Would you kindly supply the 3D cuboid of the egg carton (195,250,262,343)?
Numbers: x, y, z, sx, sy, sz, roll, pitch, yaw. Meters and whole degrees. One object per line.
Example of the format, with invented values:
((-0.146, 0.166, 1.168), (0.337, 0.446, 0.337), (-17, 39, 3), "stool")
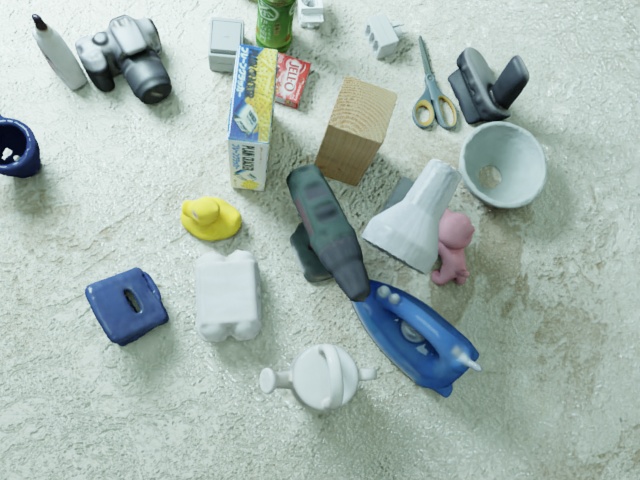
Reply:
((-0.149, 0.092, 0.940), (0.107, 0.069, 0.150), (-4, 77, -9), "egg carton")

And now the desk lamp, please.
((0.150, -0.036, 0.938), (0.118, 0.213, 0.203), (31, 74, 0), "desk lamp")

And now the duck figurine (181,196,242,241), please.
((-0.183, -0.043, 0.959), (0.104, 0.086, 0.077), (10, 75, -5), "duck figurine")

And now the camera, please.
((-0.330, -0.306, 0.994), (0.143, 0.100, 0.137), (-28, 82, -13), "camera")

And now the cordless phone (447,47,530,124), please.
((0.318, -0.305, 1.042), (0.094, 0.185, 0.147), (-23, 81, -12), "cordless phone")

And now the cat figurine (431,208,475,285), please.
((0.234, 0.009, 0.989), (0.067, 0.117, 0.128), (-6, 77, -9), "cat figurine")

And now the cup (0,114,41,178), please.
((-0.502, -0.150, 0.935), (0.092, 0.095, 0.118), (-24, 81, -13), "cup")

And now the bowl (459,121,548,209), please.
((0.326, -0.129, 1.058), (0.167, 0.074, 0.167), (2, 76, -8), "bowl")

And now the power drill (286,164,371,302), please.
((0.008, 0.003, 0.912), (0.076, 0.208, 0.229), (-22, 80, -12), "power drill")

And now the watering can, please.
((0.000, 0.211, 0.868), (0.173, 0.194, 0.101), (-24, 81, -13), "watering can")

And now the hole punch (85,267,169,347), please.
((-0.302, 0.101, 0.905), (0.101, 0.091, 0.108), (-30, 82, -13), "hole punch")

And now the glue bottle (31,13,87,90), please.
((-0.440, -0.319, 0.944), (0.078, 0.173, 0.037), (44, 75, 4), "glue bottle")

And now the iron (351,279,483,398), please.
((0.150, 0.138, 0.934), (0.258, 0.141, 0.119), (41, 75, 3), "iron")
